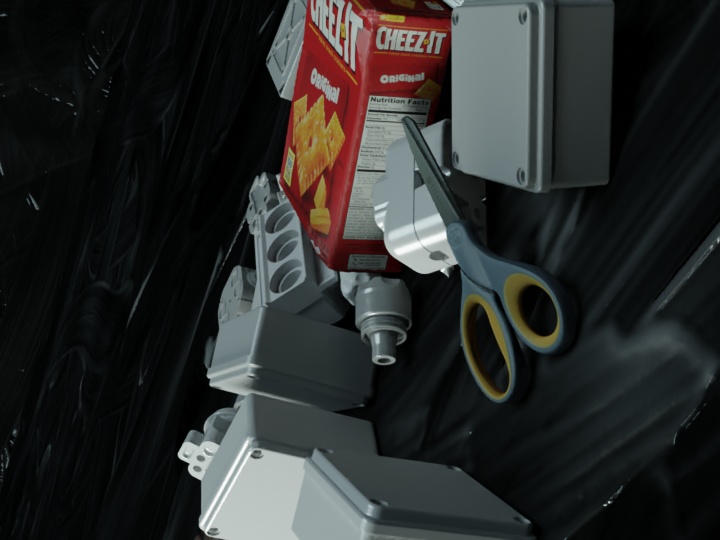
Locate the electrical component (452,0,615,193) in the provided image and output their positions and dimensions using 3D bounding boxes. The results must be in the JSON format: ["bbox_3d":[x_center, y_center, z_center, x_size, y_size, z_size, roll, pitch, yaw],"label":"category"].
[{"bbox_3d":[0.102,-0.108,0.649,0.109,0.056,0.108,-149,55,-67],"label":"electrical component"}]

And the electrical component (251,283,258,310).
[{"bbox_3d":[-0.068,0.042,1.005,0.077,0.047,0.065,-13,64,64],"label":"electrical component"}]

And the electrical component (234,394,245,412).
[{"bbox_3d":[-0.095,0.107,1.038,0.044,0.044,0.065,-44,33,52],"label":"electrical component"}]

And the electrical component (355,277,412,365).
[{"bbox_3d":[0.018,0.040,0.809,0.043,0.043,0.062,-44,39,52],"label":"electrical component"}]

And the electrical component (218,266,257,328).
[{"bbox_3d":[-0.110,0.037,1.103,0.080,0.051,0.080,-47,35,49],"label":"electrical component"}]

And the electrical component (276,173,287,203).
[{"bbox_3d":[-0.044,-0.078,1.015,0.055,0.066,0.048,17,127,60],"label":"electrical component"}]

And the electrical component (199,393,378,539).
[{"bbox_3d":[-0.055,0.158,0.821,0.056,0.109,0.108,-101,33,-51],"label":"electrical component"}]

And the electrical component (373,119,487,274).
[{"bbox_3d":[0.049,-0.049,0.752,0.059,0.054,0.095,-20,55,35],"label":"electrical component"}]

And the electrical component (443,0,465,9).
[{"bbox_3d":[0.083,-0.223,0.775,0.096,0.061,0.061,47,121,33],"label":"electrical component"}]

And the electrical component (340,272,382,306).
[{"bbox_3d":[0.000,0.000,0.888,0.061,0.035,0.035,-99,32,-49],"label":"electrical component"}]

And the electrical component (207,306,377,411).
[{"bbox_3d":[-0.055,0.075,0.874,0.109,0.109,0.056,-23,52,63],"label":"electrical component"}]

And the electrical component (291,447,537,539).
[{"bbox_3d":[0.028,0.152,0.629,0.109,0.109,0.056,-156,79,-68],"label":"electrical component"}]

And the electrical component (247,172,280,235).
[{"bbox_3d":[-0.076,-0.060,1.074,0.058,0.057,0.078,-64,25,26],"label":"electrical component"}]

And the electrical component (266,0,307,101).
[{"bbox_3d":[-0.049,-0.238,1.123,0.108,0.056,0.108,-65,24,24],"label":"electrical component"}]

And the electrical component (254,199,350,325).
[{"bbox_3d":[-0.050,-0.004,0.948,0.079,0.063,0.121,-32,37,18],"label":"electrical component"}]

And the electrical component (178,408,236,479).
[{"bbox_3d":[-0.129,0.171,1.042,0.058,0.078,0.057,-59,6,35],"label":"electrical component"}]

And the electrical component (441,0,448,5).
[{"bbox_3d":[0.058,-0.258,0.876,0.062,0.061,0.096,32,106,67],"label":"electrical component"}]
